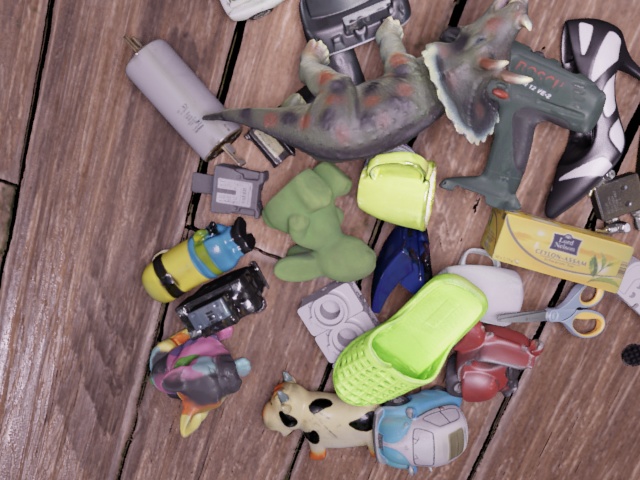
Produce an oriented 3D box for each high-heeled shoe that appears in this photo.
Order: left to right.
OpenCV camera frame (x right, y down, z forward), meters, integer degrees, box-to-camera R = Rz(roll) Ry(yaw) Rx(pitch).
[{"bbox_3d":[0.331,-0.162,0.714,0.145,0.086,0.248,31,99,1],"label":"high-heeled shoe"}]

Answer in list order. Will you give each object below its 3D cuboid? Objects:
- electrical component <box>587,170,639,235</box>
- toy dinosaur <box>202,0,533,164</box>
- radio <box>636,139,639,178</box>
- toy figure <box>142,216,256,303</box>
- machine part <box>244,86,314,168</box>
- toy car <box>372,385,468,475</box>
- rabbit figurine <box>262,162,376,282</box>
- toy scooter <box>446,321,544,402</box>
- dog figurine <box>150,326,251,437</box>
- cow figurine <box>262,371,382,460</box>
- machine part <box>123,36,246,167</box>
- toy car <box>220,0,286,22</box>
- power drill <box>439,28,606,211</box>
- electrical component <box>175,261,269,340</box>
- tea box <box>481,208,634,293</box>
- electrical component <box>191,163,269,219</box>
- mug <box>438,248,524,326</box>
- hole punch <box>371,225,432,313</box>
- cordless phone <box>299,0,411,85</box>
[{"bbox_3d":[0.409,-0.054,0.744,0.078,0.045,0.102,-13,100,11],"label":"electrical component"},{"bbox_3d":[0.055,-0.158,0.651,0.405,0.192,0.131,-22,137,8],"label":"toy dinosaur"},{"bbox_3d":[0.503,-0.181,0.692,0.131,0.073,0.229,2,104,6],"label":"radio"},{"bbox_3d":[-0.188,0.030,0.816,0.180,0.089,0.082,-25,92,14],"label":"toy figure"},{"bbox_3d":[-0.041,-0.174,0.780,0.139,0.039,0.084,-44,86,16],"label":"machine part"},{"bbox_3d":[0.164,0.286,0.798,0.161,0.103,0.109,-6,101,-28],"label":"toy car"},{"bbox_3d":[-0.002,-0.002,0.766,0.159,0.121,0.170,-39,90,22],"label":"rabbit figurine"},{"bbox_3d":[0.245,0.171,0.765,0.135,0.075,0.183,1,133,21],"label":"toy scooter"},{"bbox_3d":[-0.195,0.204,0.790,0.192,0.219,0.108,-17,96,10],"label":"dog figurine"},{"bbox_3d":[0.003,0.275,0.849,0.195,0.085,0.127,-5,108,11],"label":"cow figurine"},{"bbox_3d":[-0.194,-0.198,0.772,0.079,0.079,0.243,-40,94,13],"label":"machine part"},{"bbox_3d":[-0.045,-0.365,0.728,0.202,0.056,0.073,-21,99,12],"label":"toy car"},{"bbox_3d":[0.234,-0.155,0.718,0.232,0.086,0.207,28,106,26],"label":"power drill"},{"bbox_3d":[-0.145,0.091,0.801,0.115,0.134,0.058,-28,98,10],"label":"electrical component"},{"bbox_3d":[0.321,0.009,0.743,0.170,0.098,0.068,17,103,5],"label":"tea box"},{"bbox_3d":[-0.140,-0.078,0.808,0.119,0.048,0.074,13,103,3],"label":"electrical component"},{"bbox_3d":[0.222,0.062,0.767,0.107,0.081,0.109,10,72,-13],"label":"mug"},{"bbox_3d":[0.116,0.038,0.762,0.092,0.142,0.115,-1,114,12],"label":"hole punch"},{"bbox_3d":[0.062,-0.265,0.736,0.147,0.089,0.184,-19,111,9],"label":"cordless phone"}]
